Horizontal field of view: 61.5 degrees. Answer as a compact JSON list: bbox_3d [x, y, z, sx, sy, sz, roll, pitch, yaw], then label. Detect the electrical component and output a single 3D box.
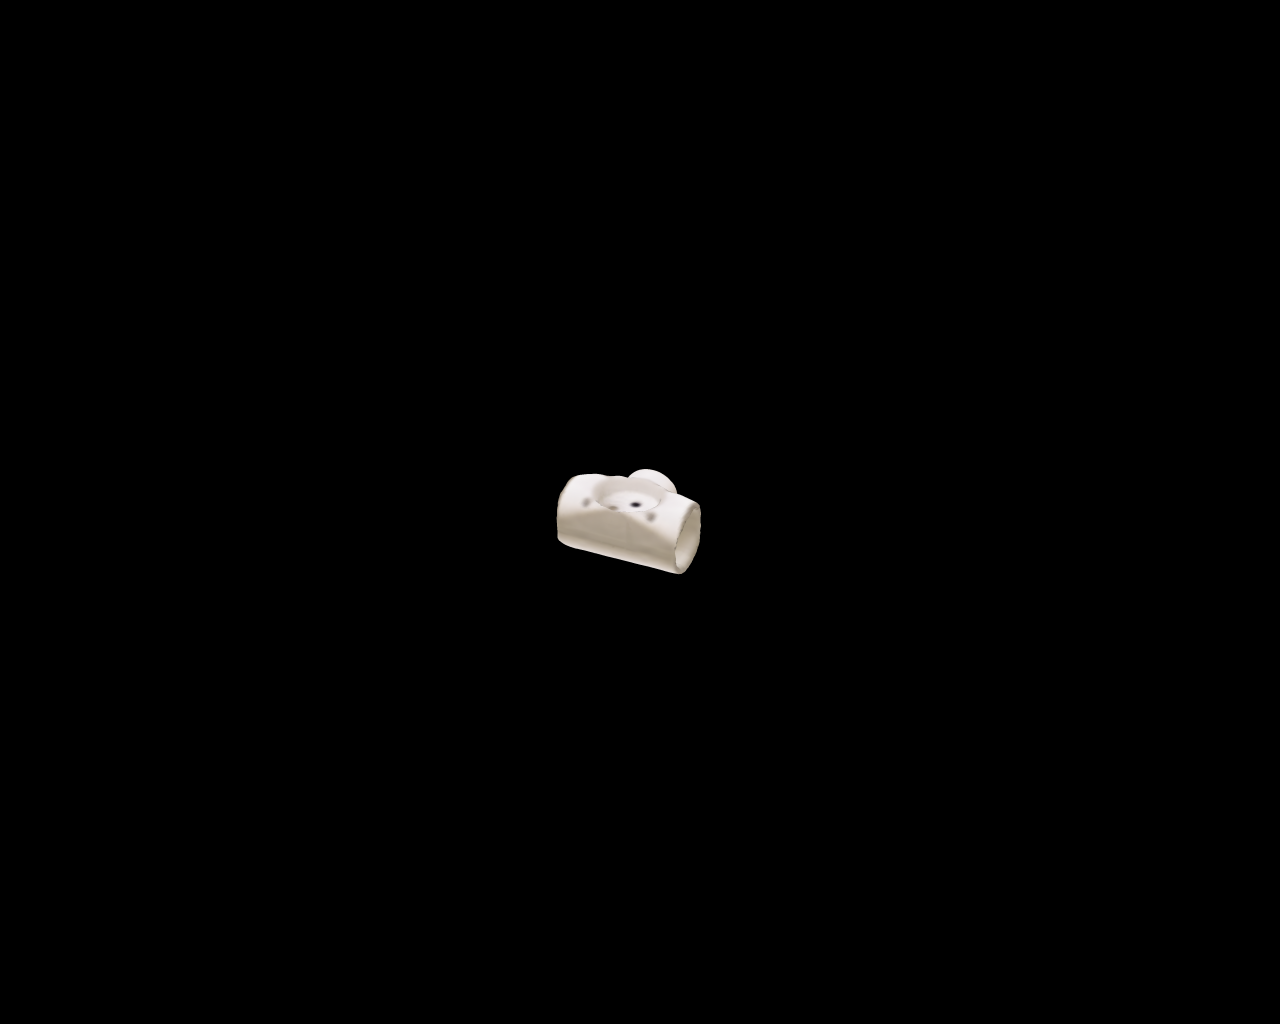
[{"bbox_3d":[0.001,-0.003,0.650,0.077,0.044,0.079,14,36,20],"label":"electrical component"}]
